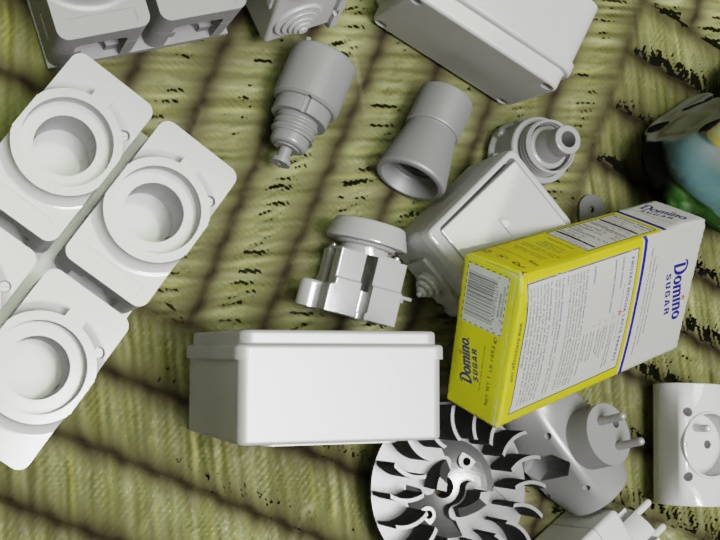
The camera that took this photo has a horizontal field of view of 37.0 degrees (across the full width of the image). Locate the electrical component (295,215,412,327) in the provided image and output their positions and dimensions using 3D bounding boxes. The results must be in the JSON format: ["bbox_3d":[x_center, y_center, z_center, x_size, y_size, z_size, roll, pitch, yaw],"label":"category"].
[{"bbox_3d":[0.000,0.000,0.620,0.066,0.048,0.055,15,85,-20],"label":"electrical component"}]

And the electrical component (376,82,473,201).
[{"bbox_3d":[0.042,-0.081,0.650,0.044,0.044,0.065,31,68,-16],"label":"electrical component"}]

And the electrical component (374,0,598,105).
[{"bbox_3d":[0.074,-0.154,0.649,0.113,0.078,0.057,29,81,-17],"label":"electrical component"}]

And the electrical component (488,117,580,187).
[{"bbox_3d":[0.112,-0.074,0.666,0.048,0.062,0.048,3,83,-22],"label":"electrical component"}]

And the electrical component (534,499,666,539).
[{"bbox_3d":[0.160,0.173,0.663,0.077,0.047,0.065,-35,97,-25],"label":"electrical component"}]

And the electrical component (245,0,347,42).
[{"bbox_3d":[-0.043,-0.186,0.596,0.048,0.099,0.099,-22,81,-19],"label":"electrical component"}]

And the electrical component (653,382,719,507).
[{"bbox_3d":[0.228,0.113,0.700,0.079,0.044,0.077,5,81,-22],"label":"electrical component"}]

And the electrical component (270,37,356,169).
[{"bbox_3d":[-0.032,-0.095,0.621,0.040,0.040,0.078,26,74,-17],"label":"electrical component"}]

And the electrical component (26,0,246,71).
[{"bbox_3d":[-0.140,-0.215,0.581,0.105,0.060,0.186,-17,90,-23],"label":"electrical component"}]

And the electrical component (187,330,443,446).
[{"bbox_3d":[-0.027,0.061,0.567,0.109,0.109,0.056,2,85,-22],"label":"electrical component"}]

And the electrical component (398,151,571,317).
[{"bbox_3d":[0.070,-0.017,0.642,0.096,0.061,0.061,-44,101,-21],"label":"electrical component"}]

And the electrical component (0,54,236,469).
[{"bbox_3d":[-0.159,-0.005,0.547,0.105,0.060,0.186,38,71,-14],"label":"electrical component"}]

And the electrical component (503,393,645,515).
[{"bbox_3d":[0.134,0.102,0.645,0.077,0.079,0.043,53,51,-9],"label":"electrical component"}]
